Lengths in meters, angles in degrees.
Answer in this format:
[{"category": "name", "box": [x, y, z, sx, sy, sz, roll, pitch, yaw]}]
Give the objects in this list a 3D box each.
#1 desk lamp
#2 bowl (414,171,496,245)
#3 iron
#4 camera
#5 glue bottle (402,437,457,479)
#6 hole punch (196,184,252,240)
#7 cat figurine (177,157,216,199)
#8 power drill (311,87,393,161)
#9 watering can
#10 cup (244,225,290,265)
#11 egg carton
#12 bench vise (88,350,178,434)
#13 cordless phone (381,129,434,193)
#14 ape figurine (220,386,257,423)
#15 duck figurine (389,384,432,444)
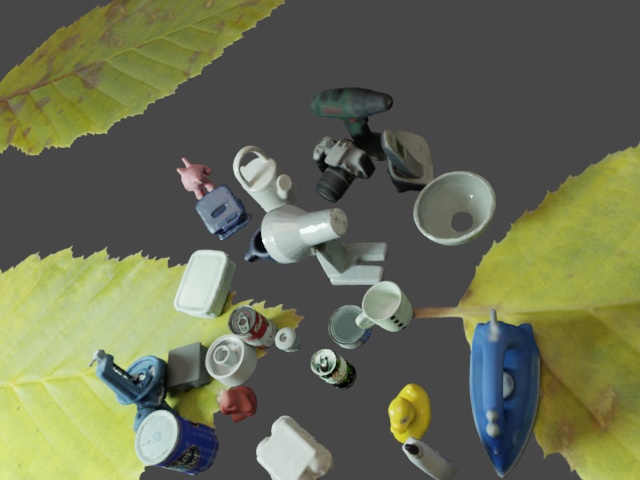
[{"category": "desk lamp", "box": [0.011, 0.004, 1.192, 0.202, 0.214, 0.118, -3, 61, 27]}, {"category": "bowl", "box": [0.281, -0.053, 1.170, 0.167, 0.075, 0.167, -13, 57, 21]}, {"category": "iron", "box": [0.294, 0.246, 0.943, 0.118, 0.142, 0.258, -4, 60, 26]}, {"category": "camera", "box": [0.033, -0.168, 1.354, 0.142, 0.101, 0.137, 26, 77, 37]}, {"category": "glue bottle", "box": [0.167, 0.350, 0.929, 0.077, 0.174, 0.037, 31, 80, 38]}, {"category": "hole punch", "box": [-0.245, -0.071, 1.453, 0.108, 0.091, 0.101, -36, 52, 5]}, {"category": "cat figurine", "box": [-0.342, -0.174, 1.549, 0.067, 0.118, 0.127, -33, 52, 8]}, {"category": "power drill", "box": [0.097, -0.273, 1.313, 0.228, 0.209, 0.076, 17, 72, 35]}, {"category": "watering can", "box": [-0.133, -0.151, 1.373, 0.172, 0.195, 0.101, -1, 62, 28]}, {"category": "cup", "box": [-0.109, 0.026, 1.320, 0.118, 0.095, 0.091, -39, 51, 3]}, {"category": "egg carton", "box": [-0.049, 0.410, 1.076, 0.149, 0.070, 0.107, 29, 78, 37]}, {"category": "bench vise", "box": [-0.385, 0.319, 1.214, 0.121, 0.220, 0.206, -41, 51, 1]}, {"category": "cordless phone", "box": [0.178, -0.200, 1.241, 0.094, 0.186, 0.147, -17, 56, 19]}, {"category": "ape figurine", "box": [-0.173, 0.333, 1.174, 0.077, 0.092, 0.076, 13, 69, 33]}, {"category": "duck figurine", "box": [0.152, 0.304, 1.020, 0.077, 0.086, 0.104, 6, 65, 31]}]
